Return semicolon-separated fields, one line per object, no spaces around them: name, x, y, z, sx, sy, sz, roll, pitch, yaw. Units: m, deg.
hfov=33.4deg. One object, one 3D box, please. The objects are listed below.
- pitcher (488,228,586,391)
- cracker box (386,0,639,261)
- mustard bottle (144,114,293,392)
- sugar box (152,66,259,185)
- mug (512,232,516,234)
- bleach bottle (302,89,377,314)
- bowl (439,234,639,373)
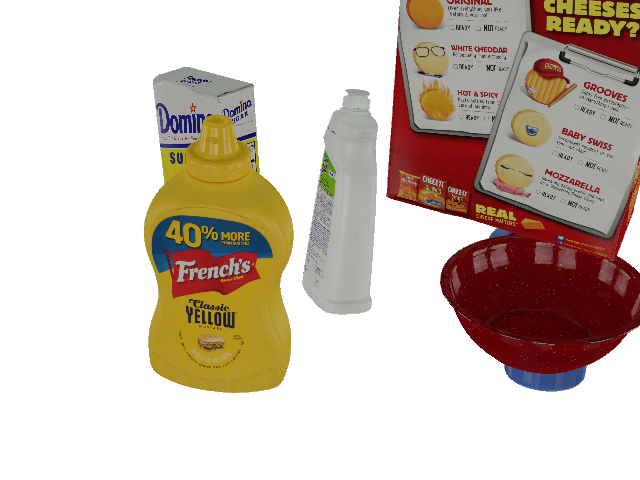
pitcher;0.292;0.072;1.396;0.149;0.243;0.144;5;21;14
cracker box;0.134;-0.106;0.676;0.164;0.214;0.072;17;43;18
mustard bottle;-0.066;0.009;0.699;0.096;0.192;0.058;7;31;8
sugar box;-0.094;-0.053;0.914;0.048;0.176;0.093;-26;33;-37
mug;0.250;-0.054;1.173;0.117;0.081;0.093;-10;19;-28
bleach bottle;0.031;-0.048;1.239;0.068;0.251;0.103;-2;22;-23
bowl;0.173;0.056;0.839;0.162;0.055;0.162;0;30;0
